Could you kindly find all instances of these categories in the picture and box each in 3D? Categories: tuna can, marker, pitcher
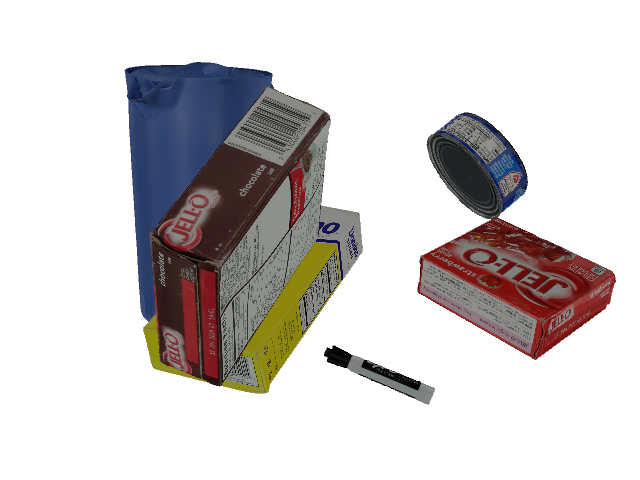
[{"bbox_3d":[0.127,-0.061,0.866,0.033,0.086,0.086,-39,10,-13],"label":"tuna can"},{"bbox_3d":[0.060,0.139,1.115,0.121,0.020,0.020,22,4,9],"label":"marker"},{"bbox_3d":[-0.107,-0.045,1.002,0.149,0.243,0.145,-1,14,-11],"label":"pitcher"}]

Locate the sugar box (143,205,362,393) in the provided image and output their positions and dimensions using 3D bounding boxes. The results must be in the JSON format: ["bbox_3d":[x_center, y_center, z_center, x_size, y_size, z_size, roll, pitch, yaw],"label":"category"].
[{"bbox_3d":[-0.044,0.034,0.790,0.093,0.048,0.176,10,41,22],"label":"sugar box"}]

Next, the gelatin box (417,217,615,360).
[{"bbox_3d":[0.113,0.025,0.622,0.073,0.030,0.089,-25,41,-38],"label":"gelatin box"}]

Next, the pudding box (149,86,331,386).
[{"bbox_3d":[-0.036,-0.002,0.500,0.039,0.090,0.113,23,50,14],"label":"pudding box"}]
